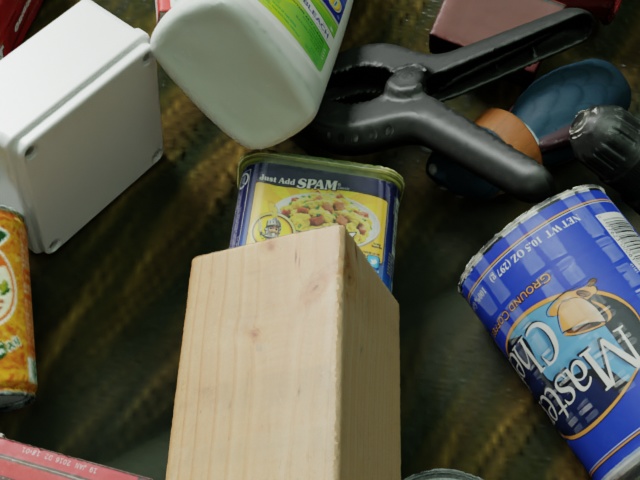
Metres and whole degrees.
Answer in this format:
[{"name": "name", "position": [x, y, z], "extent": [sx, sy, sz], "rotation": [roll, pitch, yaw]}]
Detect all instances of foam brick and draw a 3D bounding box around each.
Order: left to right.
[{"name": "foam brick", "position": [0.120, -0.143, 0.728], "extent": [0.078, 0.053, 0.051], "rotation": [22, 88, 8]}]

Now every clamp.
[{"name": "clamp", "position": [0.066, -0.095, 0.669], "extent": [0.210, 0.036, 0.164], "rotation": [9, 49, 27]}]

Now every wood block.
[{"name": "wood block", "position": [-0.015, 0.108, 0.523], "extent": [0.090, 0.090, 0.206], "rotation": [-13, 54, 21]}]

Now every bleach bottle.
[{"name": "bleach bottle", "position": [-0.023, -0.168, 0.682], "extent": [0.102, 0.068, 0.250], "rotation": [47, 35, -25]}]

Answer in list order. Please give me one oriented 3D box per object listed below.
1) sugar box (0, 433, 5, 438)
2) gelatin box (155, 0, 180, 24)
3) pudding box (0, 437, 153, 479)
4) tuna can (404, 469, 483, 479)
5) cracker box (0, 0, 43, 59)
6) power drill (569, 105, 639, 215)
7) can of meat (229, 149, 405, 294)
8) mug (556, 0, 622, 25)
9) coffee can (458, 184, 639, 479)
[{"name": "sugar box", "position": [-0.229, 0.162, 0.510], "extent": [0.093, 0.048, 0.176], "rotation": [17, 59, 4]}, {"name": "gelatin box", "position": [-0.071, -0.177, 0.748], "extent": [0.089, 0.030, 0.073], "rotation": [-2, 58, -11]}, {"name": "pudding box", "position": [-0.122, 0.129, 0.503], "extent": [0.090, 0.113, 0.039], "rotation": [16, 66, 3]}, {"name": "tuna can", "position": [0.064, 0.165, 0.550], "extent": [0.086, 0.034, 0.086], "rotation": [3, 58, -5]}, {"name": "cracker box", "position": [-0.301, -0.163, 0.689], "extent": [0.213, 0.072, 0.164], "rotation": [15, 59, 1]}, {"name": "power drill", "position": [0.247, -0.075, 0.681], "extent": [0.184, 0.057, 0.187], "rotation": [33, 58, -15]}, {"name": "can of meat", "position": [-0.004, 0.001, 0.631], "extent": [0.102, 0.057, 0.084], "rotation": [8, 59, -2]}, {"name": "mug", "position": [0.171, -0.209, 0.770], "extent": [0.081, 0.093, 0.117], "rotation": [5, 33, 2]}, {"name": "coffee can", "position": [0.157, 0.055, 0.589], "extent": [0.102, 0.103, 0.140], "rotation": [-24, 64, -20]}]
